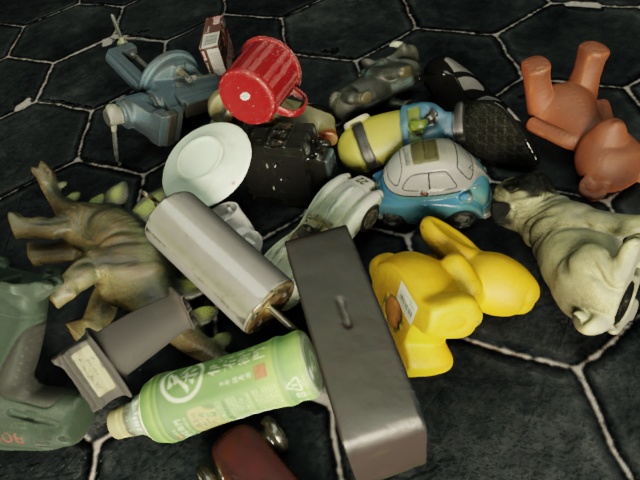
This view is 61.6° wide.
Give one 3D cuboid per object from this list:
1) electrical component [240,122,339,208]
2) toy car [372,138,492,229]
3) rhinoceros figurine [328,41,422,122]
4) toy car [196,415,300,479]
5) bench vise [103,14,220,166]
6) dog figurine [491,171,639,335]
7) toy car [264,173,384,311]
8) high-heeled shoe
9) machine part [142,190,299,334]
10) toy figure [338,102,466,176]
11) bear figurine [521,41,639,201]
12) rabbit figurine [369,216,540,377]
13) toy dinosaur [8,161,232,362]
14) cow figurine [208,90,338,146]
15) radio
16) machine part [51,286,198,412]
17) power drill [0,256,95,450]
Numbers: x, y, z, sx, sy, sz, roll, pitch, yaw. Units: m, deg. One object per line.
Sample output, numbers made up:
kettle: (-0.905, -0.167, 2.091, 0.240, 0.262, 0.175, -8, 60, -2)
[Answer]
electrical component: (-0.042, -0.103, 0.740, 0.134, 0.114, 0.058, 7, 53, 19)
toy car: (0.141, -0.081, 0.691, 0.162, 0.102, 0.109, -2, 48, 8)
rhinoceros figurine: (0.098, -0.252, 0.874, 0.190, 0.073, 0.112, -41, 43, -20)
toy car: (-0.030, 0.244, 0.477, 0.089, 0.053, 0.202, -30, 46, -29)
bench vise: (-0.293, -0.262, 0.914, 0.224, 0.128, 0.241, -35, 69, -28)
dog figurine: (0.258, 0.009, 0.599, 0.191, 0.121, 0.172, 21, 45, 40)
toy car: (-0.001, -0.002, 0.664, 0.074, 0.056, 0.202, 33, 77, 32)
high-heeled shoe: (0.244, -0.193, 0.810, 0.249, 0.086, 0.145, 47, 38, 19)
machine part: (-0.113, 0.023, 0.602, 0.243, 0.079, 0.079, 39, 65, 17)
toy figure: (0.112, -0.142, 0.750, 0.180, 0.082, 0.089, -5, 44, 20)
bear figurine: (0.348, -0.151, 0.695, 0.120, 0.131, 0.196, -14, 42, 2)
rabbit figurine: (0.148, 0.056, 0.585, 0.173, 0.121, 0.162, -9, 37, -15)
toy dinosaur: (-0.238, 0.032, 0.673, 0.198, 0.105, 0.472, -34, 62, -23)
cow figurine: (-0.072, -0.187, 0.811, 0.195, 0.085, 0.127, 11, 43, -8)
radio: (0.032, 0.109, 0.529, 0.073, 0.131, 0.230, -16, 49, -2)
machine part: (-0.192, 0.106, 0.553, 0.139, 0.039, 0.084, -38, 93, -19)
power drill: (-0.353, 0.123, 0.568, 0.232, 0.086, 0.207, 9, 94, 9)
